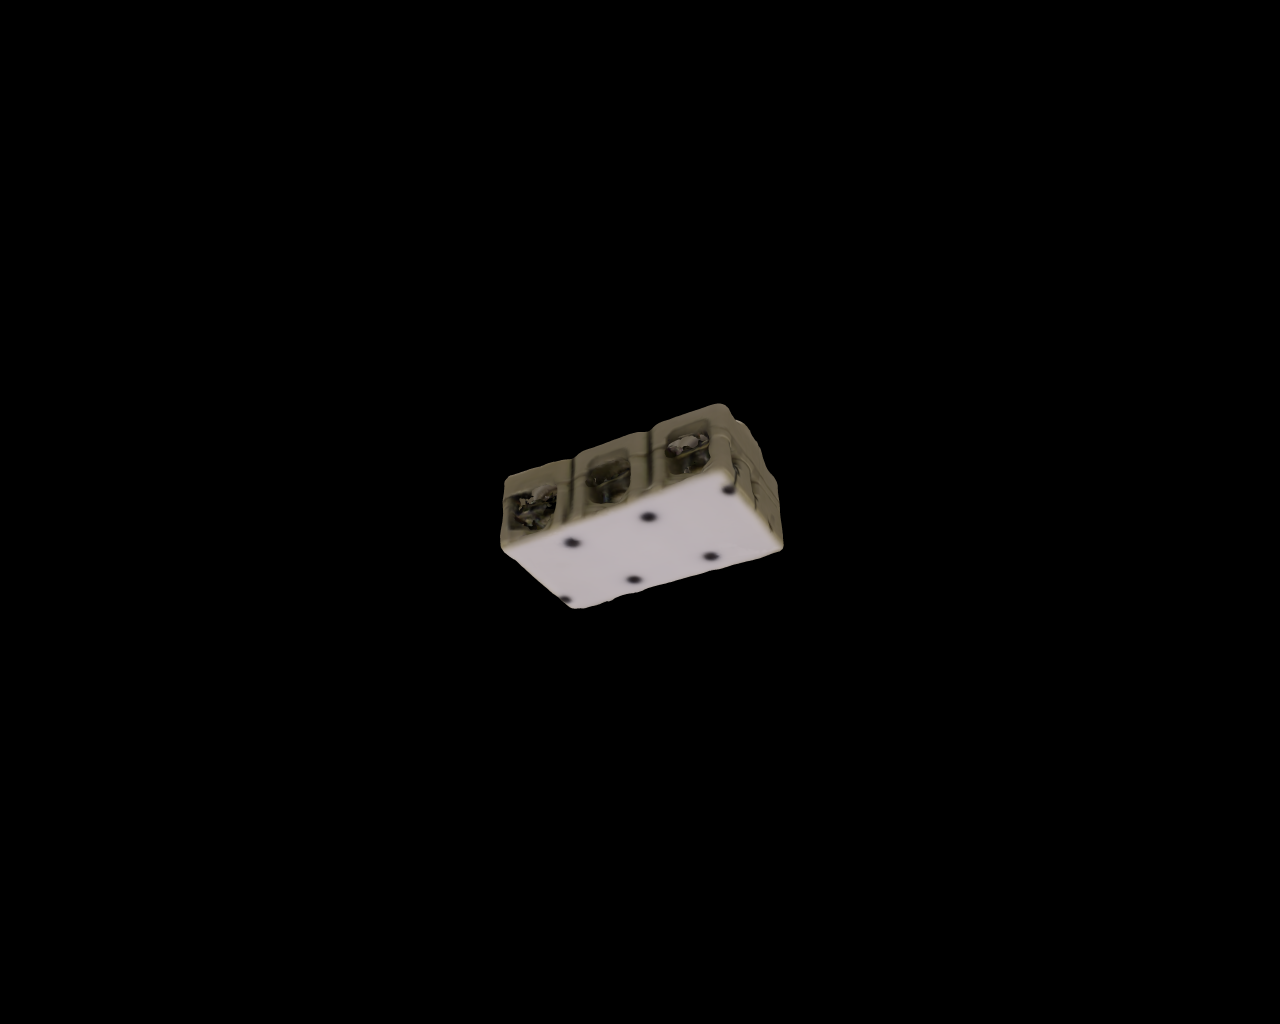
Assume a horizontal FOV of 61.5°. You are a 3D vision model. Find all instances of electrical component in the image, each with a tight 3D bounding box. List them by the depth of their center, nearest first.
[{"bbox_3d":[0.001,-0.003,0.650,0.150,0.062,0.089,-17,-40,22],"label":"electrical component"}]
